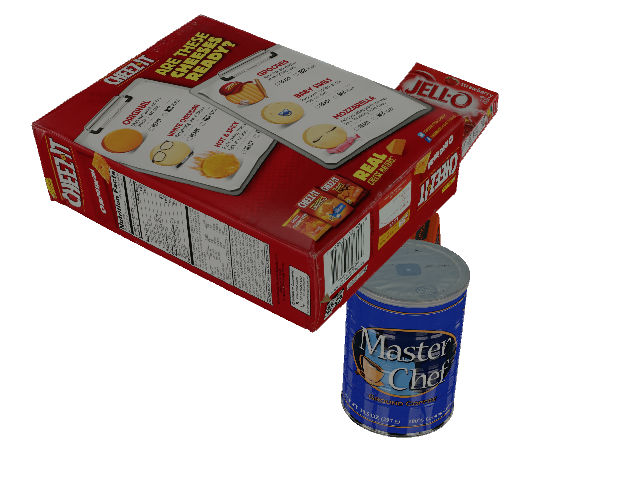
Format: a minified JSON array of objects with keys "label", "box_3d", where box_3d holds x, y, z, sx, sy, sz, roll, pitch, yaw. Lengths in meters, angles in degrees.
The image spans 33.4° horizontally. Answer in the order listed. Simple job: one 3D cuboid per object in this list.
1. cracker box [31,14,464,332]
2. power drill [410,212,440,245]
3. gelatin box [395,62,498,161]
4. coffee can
[{"label":"cracker box","box_3d":[-0.043,-0.050,0.670,0.214,0.072,0.164,25,47,26]},{"label":"power drill","box_3d":[0.032,0.017,1.155,0.188,0.057,0.184,2,31,12]},{"label":"gelatin box","box_3d":[0.107,-0.119,0.981,0.089,0.073,0.030,26,-28,23]},{"label":"coffee can","box_3d":[0.071,0.084,0.925,0.103,0.140,0.103,2,29,-1]}]
